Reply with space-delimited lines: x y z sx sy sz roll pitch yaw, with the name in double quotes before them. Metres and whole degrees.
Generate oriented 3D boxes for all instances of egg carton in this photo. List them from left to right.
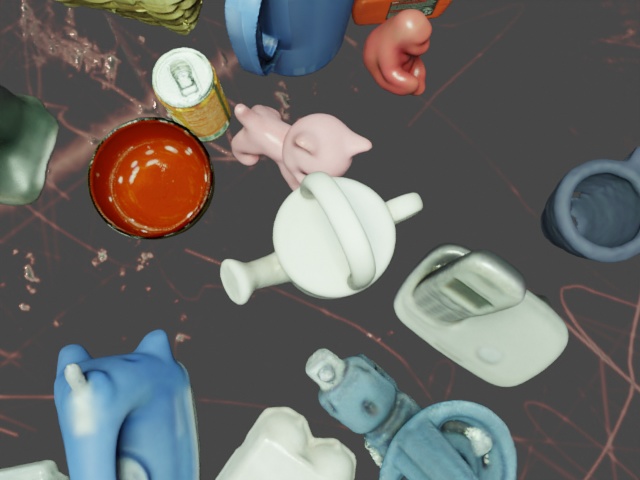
"egg carton" -0.041 0.232 0.513 0.107 0.069 0.150 34 84 2

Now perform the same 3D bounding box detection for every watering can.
"watering can" 0.005 0.004 0.476 0.101 0.194 0.173 43 84 3

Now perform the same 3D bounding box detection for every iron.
"iron" -0.165 0.211 0.474 0.118 0.141 0.258 -10 84 -3

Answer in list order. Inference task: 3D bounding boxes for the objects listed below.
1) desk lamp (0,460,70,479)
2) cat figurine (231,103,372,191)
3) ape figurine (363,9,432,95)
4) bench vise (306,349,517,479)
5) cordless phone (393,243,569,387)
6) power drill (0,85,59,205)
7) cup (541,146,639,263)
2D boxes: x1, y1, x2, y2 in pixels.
"desk lamp" -0.256 0.250 0.431 0.203 0.213 0.118 -10 84 -3
"cat figurine" -0.022 -0.089 0.523 0.128 0.117 0.067 27 84 1
"ape figurine" 0.081 -0.187 0.551 0.076 0.092 0.078 29 84 2
"bench vise" 0.071 0.174 0.447 0.207 0.219 0.121 22 84 1
"cordless phone" 0.147 0.063 0.479 0.147 0.185 0.094 33 84 2
"power drill" -0.302 -0.092 0.468 0.075 0.208 0.230 11 84 0
"cup" 0.256 -0.033 0.539 0.091 0.095 0.118 36 84 2
